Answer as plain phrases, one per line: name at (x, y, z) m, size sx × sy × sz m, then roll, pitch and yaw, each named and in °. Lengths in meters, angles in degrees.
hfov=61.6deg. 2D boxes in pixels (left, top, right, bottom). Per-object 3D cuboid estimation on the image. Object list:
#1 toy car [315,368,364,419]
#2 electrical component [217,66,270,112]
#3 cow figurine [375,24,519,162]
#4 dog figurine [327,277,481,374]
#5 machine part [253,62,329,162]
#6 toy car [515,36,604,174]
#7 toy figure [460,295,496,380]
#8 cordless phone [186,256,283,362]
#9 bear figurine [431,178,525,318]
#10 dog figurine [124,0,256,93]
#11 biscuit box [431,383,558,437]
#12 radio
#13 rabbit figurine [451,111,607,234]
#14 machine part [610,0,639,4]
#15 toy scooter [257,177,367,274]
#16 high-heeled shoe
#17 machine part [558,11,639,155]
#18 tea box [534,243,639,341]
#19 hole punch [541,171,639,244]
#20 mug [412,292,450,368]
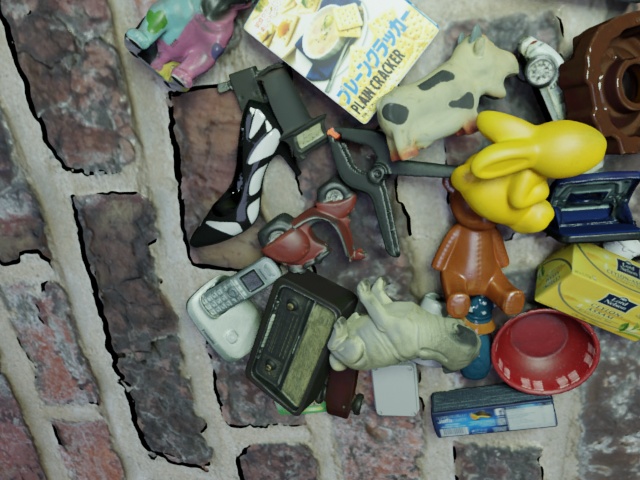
toy car at (0.044, 0.225, 0.958) m, size 0.089 × 0.053 × 0.202 m, roll 10°, pitch 110°, yaw 13°
electrical component at (-0.107, -0.226, 0.814) m, size 0.094 × 0.021 × 0.063 m, roll -11°, pitch 111°, yaw 16°
cow figurine at (0.167, -0.194, 0.707) m, size 0.195 × 0.085 × 0.127 m, roll -24°, pitch 102°, yaw 1°
dog figurine at (0.122, 0.164, 0.807) m, size 0.191 × 0.121 × 0.172 m, roll 34°, pitch 112°, yaw 22°
machine part at (-0.039, -0.191, 0.786) m, size 0.039 × 0.084 × 0.138 m, roll -1°, pitch 124°, yaw 57°
toy car at (0.316, -0.177, 0.713) m, size 0.056 × 0.073 × 0.201 m, roll -26°, pitch 105°, yaw 17°
toy figure at (0.254, 0.153, 0.879) m, size 0.058 × 0.064 × 0.154 m, roll 18°, pitch 117°, yaw 46°
cordless phone at (-0.124, 0.113, 0.933) m, size 0.184 × 0.089 × 0.146 m, roll -31°, pitch 103°, yaw 18°
bear figurine at (0.235, -0.002, 0.782) m, size 0.120 × 0.132 × 0.195 m, roll 0°, pitch 119°, yaw -6°
dog figurine at (-0.158, -0.317, 0.746) m, size 0.108 × 0.192 × 0.219 m, roll 43°, pitch 85°, yaw -24°
biscuit box at (0.295, 0.290, 0.926) m, size 0.203 × 0.063 × 0.059 m, roll -12°, pitch 111°, yaw 18°
radio at (-0.036, 0.167, 0.908) m, size 0.131 × 0.073 × 0.229 m, roll 30°, pitch 115°, yaw 20°
rabbit figurine at (0.256, -0.100, 0.663) m, size 0.162 × 0.122 × 0.173 m, roll 23°, pitch 158°, yaw -21°
machine part at (0.312, -0.336, 0.646) m, size 0.243 × 0.079 × 0.079 m, roll 11°, pitch 115°, yaw 8°
toy scooter at (-0.002, -0.003, 0.861) m, size 0.184 × 0.075 × 0.135 m, roll -33°, pitch 103°, yaw 18°
high-heeled shoe at (-0.142, -0.097, 0.833) m, size 0.249 × 0.086 × 0.145 m, roll -37°, pitch 120°, yaw 7°
machine part at (0.377, -0.190, 0.663) m, size 0.179 × 0.056 × 0.179 m, roll -2°, pitch 96°, yaw -19°
tea box at (0.415, 0.074, 0.779) m, size 0.170 × 0.068 × 0.098 m, roll 22°, pitch 148°, yaw 0°
hole punch at (0.372, -0.046, 0.739) m, size 0.142 × 0.116 × 0.092 m, roll -7°, pitch 94°, yaw 11°
mug at (0.175, 0.140, 0.885) m, size 0.110 × 0.081 × 0.107 m, roll 16°, pitch 105°, yaw 15°
